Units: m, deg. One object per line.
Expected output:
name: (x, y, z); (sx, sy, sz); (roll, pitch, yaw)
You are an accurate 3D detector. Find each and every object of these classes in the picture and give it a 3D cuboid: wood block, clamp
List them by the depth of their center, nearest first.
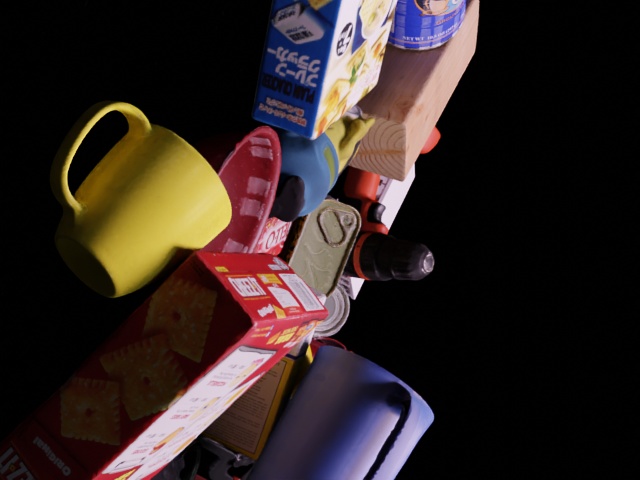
wood block: (0.089, -0.173, 1.125); (0.090, 0.091, 0.206); (84, 30, -53)
clamp: (-0.079, 0.225, 1.175); (0.171, 0.120, 0.039); (94, -16, -60)

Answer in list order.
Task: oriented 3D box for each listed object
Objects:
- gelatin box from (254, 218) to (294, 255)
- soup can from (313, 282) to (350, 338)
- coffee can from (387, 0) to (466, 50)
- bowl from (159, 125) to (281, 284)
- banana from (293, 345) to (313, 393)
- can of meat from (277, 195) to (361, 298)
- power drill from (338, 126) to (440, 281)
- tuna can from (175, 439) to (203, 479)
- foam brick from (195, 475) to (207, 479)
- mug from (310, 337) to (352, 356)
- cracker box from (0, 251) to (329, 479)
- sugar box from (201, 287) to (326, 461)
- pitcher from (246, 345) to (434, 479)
gelatin box: (-0.050, -0.018, 1.034); (0.089, 0.030, 0.073); (-26, 137, -68)
soup can: (-0.007, 0.076, 1.197); (0.102, 0.068, 0.068); (147, -32, -80)
coffee can: (0.097, -0.270, 1.044); (0.102, 0.103, 0.140); (-61, 164, -26)
bowl: (-0.090, -0.021, 0.829); (0.162, 0.055, 0.162); (-59, 163, -30)
banana: (-0.016, 0.144, 1.158); (0.197, 0.037, 0.069); (58, 33, -70)
can of meat: (-0.007, 0.001, 1.104); (0.102, 0.057, 0.084); (-69, -162, 7)
power drill: (0.067, -0.045, 1.166); (0.057, 0.185, 0.187); (37, 68, -45)
tuna can: (-0.148, 0.227, 1.034); (0.086, 0.034, 0.086); (22, 90, -76)
foam brick: (-0.140, 0.295, 1.129); (0.078, 0.051, 0.053); (-47, 155, -54)
mug: (-0.008, 0.161, 1.353); (0.117, 0.081, 0.093); (-51, 158, -47)
cracker box: (-0.110, 0.100, 0.749); (0.214, 0.072, 0.164); (-43, 168, 12)
sugar box: (-0.066, 0.119, 1.054); (0.176, 0.093, 0.048); (-69, 166, 8)
pitcher: (0.000, 0.231, 1.003); (0.242, 0.145, 0.149); (-57, 157, -20)
